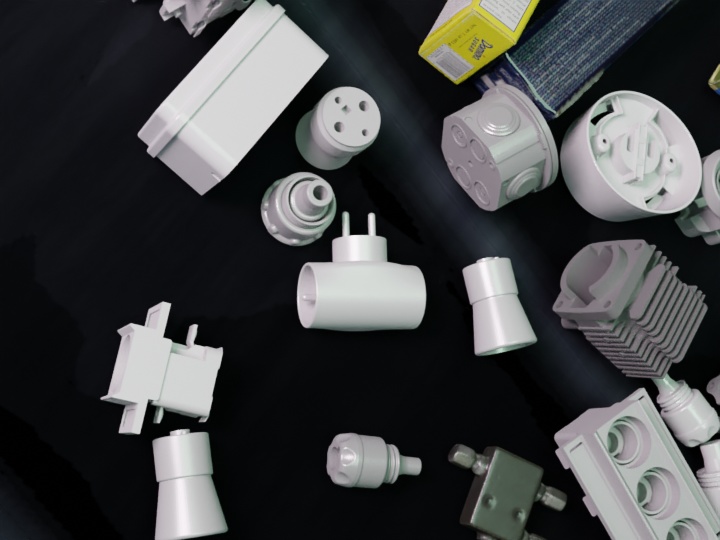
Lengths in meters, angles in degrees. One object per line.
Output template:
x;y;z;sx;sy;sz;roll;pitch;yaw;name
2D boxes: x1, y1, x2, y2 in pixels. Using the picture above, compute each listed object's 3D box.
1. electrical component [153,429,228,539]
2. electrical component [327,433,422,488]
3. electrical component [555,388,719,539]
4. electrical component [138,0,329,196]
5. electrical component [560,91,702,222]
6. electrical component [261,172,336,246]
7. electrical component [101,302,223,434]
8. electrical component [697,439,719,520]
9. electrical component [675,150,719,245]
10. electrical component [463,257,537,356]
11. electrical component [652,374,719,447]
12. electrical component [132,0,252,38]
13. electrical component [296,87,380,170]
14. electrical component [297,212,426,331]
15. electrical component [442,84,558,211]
-0.107;0.132;0.663;0.044;0.044;0.065;-4;77;-21;electrical component
0.011;0.127;0.711;0.061;0.035;0.035;9;78;-21;electrical component
0.193;0.156;0.758;0.079;0.063;0.121;-31;92;-22;electrical component
-0.083;-0.112;0.694;0.057;0.078;0.113;42;70;-12;electrical component
0.202;-0.084;0.802;0.099;0.064;0.099;4;79;-20;electrical component
-0.036;-0.044;0.708;0.048;0.062;0.048;4;79;-20;electrical component
-0.122;0.065;0.668;0.064;0.042;0.081;16;76;-19;electrical component
0.270;0.158;0.797;0.043;0.043;0.062;-14;84;-22;electrical component
0.275;-0.061;0.830;0.058;0.057;0.078;-36;94;-22;electrical component
0.096;0.024;0.757;0.044;0.044;0.065;-8;79;-22;electrical component
0.238;0.099;0.800;0.035;0.035;0.061;-39;93;-22;electrical component
-0.094;-0.199;0.681;0.079;0.121;0.063;-36;97;-22;electrical component
-0.015;-0.096;0.728;0.045;0.055;0.045;4;80;-20;electrical component
0.000;0.000;0.723;0.077;0.044;0.079;2;80;-20;electrical component
0.098;-0.085;0.757;0.051;0.080;0.080;-29;91;-17;electrical component
